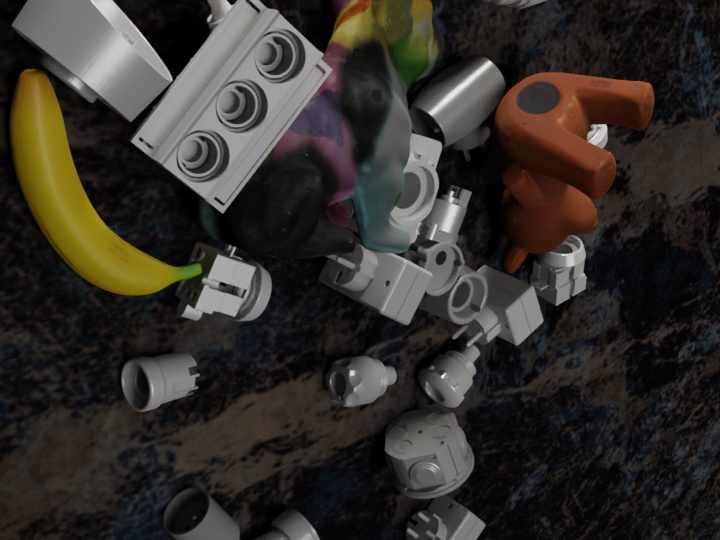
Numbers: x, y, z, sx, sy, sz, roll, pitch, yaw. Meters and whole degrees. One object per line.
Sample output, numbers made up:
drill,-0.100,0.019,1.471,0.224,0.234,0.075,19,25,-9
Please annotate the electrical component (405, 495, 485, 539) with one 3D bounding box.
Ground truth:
electrical component,0.071,0.264,1.073,0.083,0.047,0.075,-53,134,-10

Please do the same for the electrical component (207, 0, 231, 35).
electrical component,-0.091,-0.168,0.751,0.035,0.035,0.061,-40,128,-21

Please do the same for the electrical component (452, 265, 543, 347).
electrical component,0.119,0.044,1.005,0.077,0.066,0.047,-40,130,-21

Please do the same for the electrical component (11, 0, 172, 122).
electrical component,-0.161,-0.140,0.660,0.064,0.099,0.099,-52,134,-3

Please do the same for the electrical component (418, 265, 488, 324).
electrical component,0.082,0.018,0.975,0.055,0.047,0.055,-18,119,-35

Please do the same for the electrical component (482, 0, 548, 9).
electrical component,0.134,-0.241,0.911,0.078,0.040,0.040,-25,123,-31

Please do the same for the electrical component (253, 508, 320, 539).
electrical component,-0.069,0.242,0.943,0.055,0.045,0.045,-37,129,-24

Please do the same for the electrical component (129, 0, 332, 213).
electrical component,-0.088,-0.111,0.710,0.079,0.063,0.121,39,85,-30

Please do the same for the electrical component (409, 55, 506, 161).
electrical component,0.088,-0.129,0.918,0.077,0.043,0.079,-43,131,-20

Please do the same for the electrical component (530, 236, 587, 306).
electrical component,0.199,-0.003,1.070,0.066,0.048,0.055,-26,131,-31

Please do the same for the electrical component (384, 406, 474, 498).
electrical component,0.063,0.169,1.003,0.080,0.080,0.051,-35,123,-25

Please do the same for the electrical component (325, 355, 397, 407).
electrical component,0.004,0.096,0.944,0.062,0.043,0.043,-5,111,-41

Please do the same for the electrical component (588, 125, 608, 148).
electrical component,0.205,-0.138,1.016,0.066,0.048,0.055,-45,124,-17

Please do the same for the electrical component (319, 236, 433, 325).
electrical component,0.000,0.000,0.869,0.076,0.083,0.047,26,90,-45

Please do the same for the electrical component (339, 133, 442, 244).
electrical component,0.026,-0.070,0.881,0.050,0.056,0.089,8,103,-43

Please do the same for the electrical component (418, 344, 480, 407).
electrical component,0.089,0.096,1.019,0.062,0.048,0.048,-46,132,-26

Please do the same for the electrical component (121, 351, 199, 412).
electrical component,-0.149,0.082,0.806,0.046,0.040,0.040,-11,116,-45

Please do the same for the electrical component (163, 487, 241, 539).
electrical component,-0.123,0.218,0.886,0.043,0.043,0.081,-46,132,-16

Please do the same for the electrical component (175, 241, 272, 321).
electrical component,-0.101,0.011,0.813,0.055,0.048,0.066,21,94,-37
